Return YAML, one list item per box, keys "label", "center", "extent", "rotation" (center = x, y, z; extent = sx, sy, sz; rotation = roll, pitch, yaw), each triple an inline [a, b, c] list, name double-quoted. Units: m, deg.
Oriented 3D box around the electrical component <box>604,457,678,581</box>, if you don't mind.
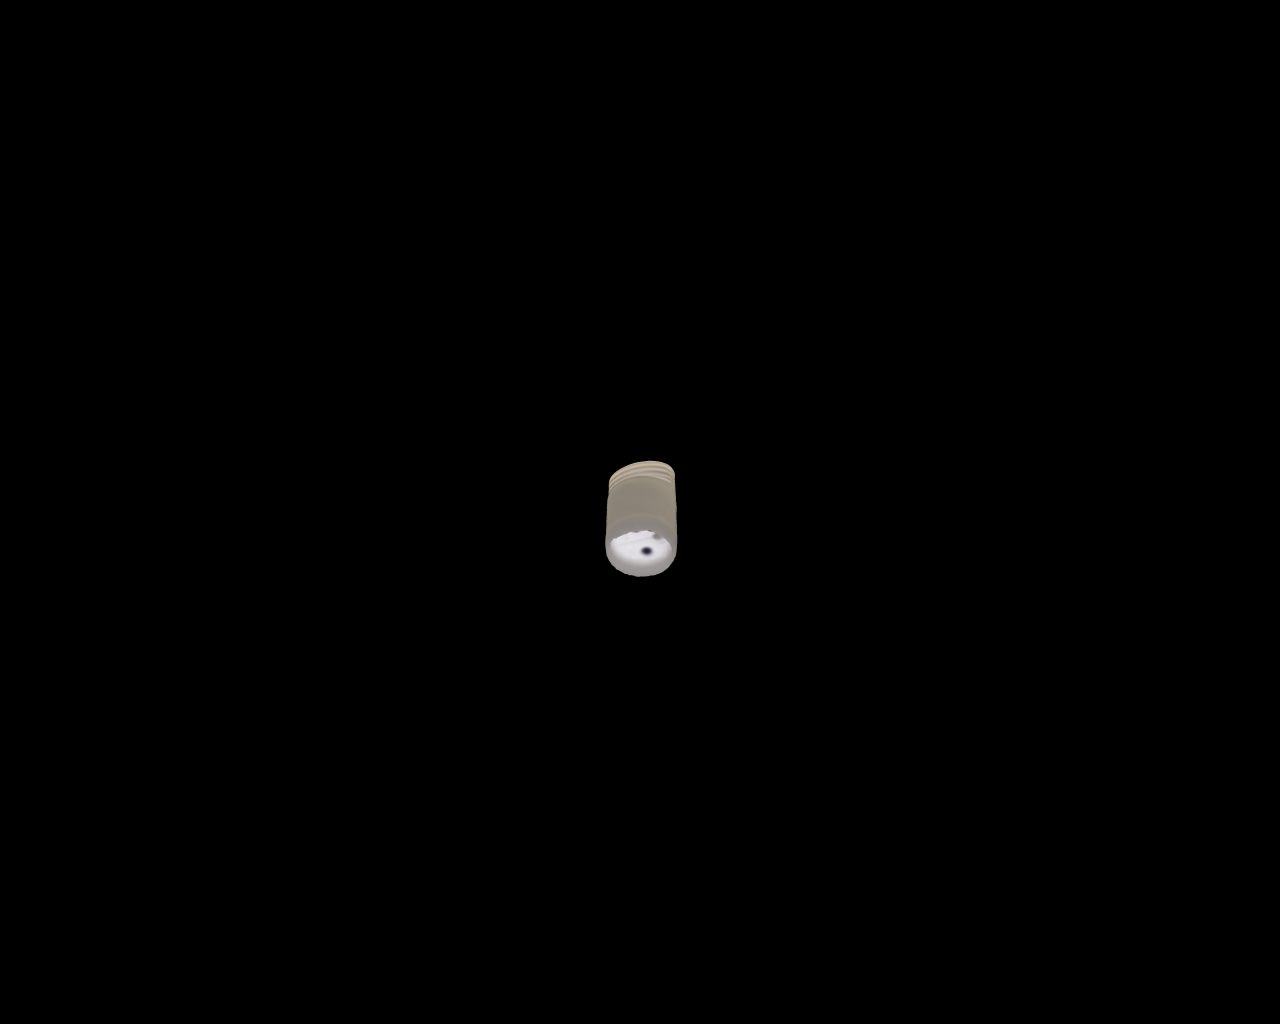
- label: "electrical component"
  center: [0.001, -0.003, 0.650]
  extent: [0.043, 0.043, 0.081]
  rotation: [0, 44, 0]
